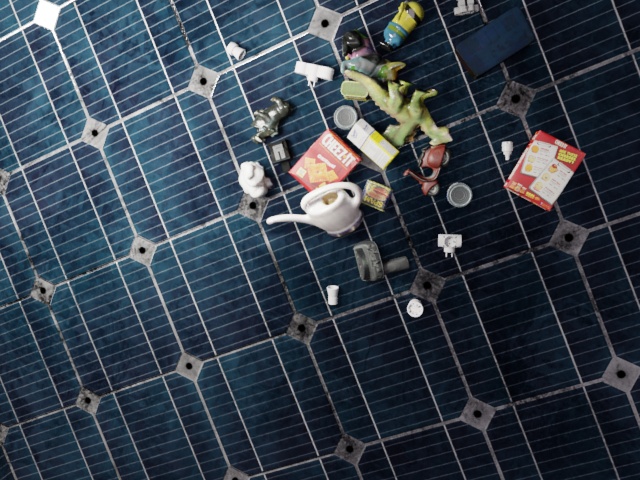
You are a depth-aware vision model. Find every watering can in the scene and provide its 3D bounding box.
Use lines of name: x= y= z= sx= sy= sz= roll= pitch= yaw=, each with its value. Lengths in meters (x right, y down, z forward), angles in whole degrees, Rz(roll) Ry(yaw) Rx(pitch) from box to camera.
watering can: x=0.005 y=-0.091 z=1.799 sx=0.345 sy=0.221 sz=0.106 roll=-24 pitch=46 yaw=22

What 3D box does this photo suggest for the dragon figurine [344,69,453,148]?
dragon figurine: x=0.256 y=-0.418 z=1.737 sx=0.410 sy=0.125 sz=0.238 roll=15 pitch=120 yaw=1

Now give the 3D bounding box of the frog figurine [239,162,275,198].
frog figurine: x=-0.244 y=-0.216 z=1.849 sx=0.122 sy=0.160 sz=0.137 roll=-15 pitch=95 yaw=15
